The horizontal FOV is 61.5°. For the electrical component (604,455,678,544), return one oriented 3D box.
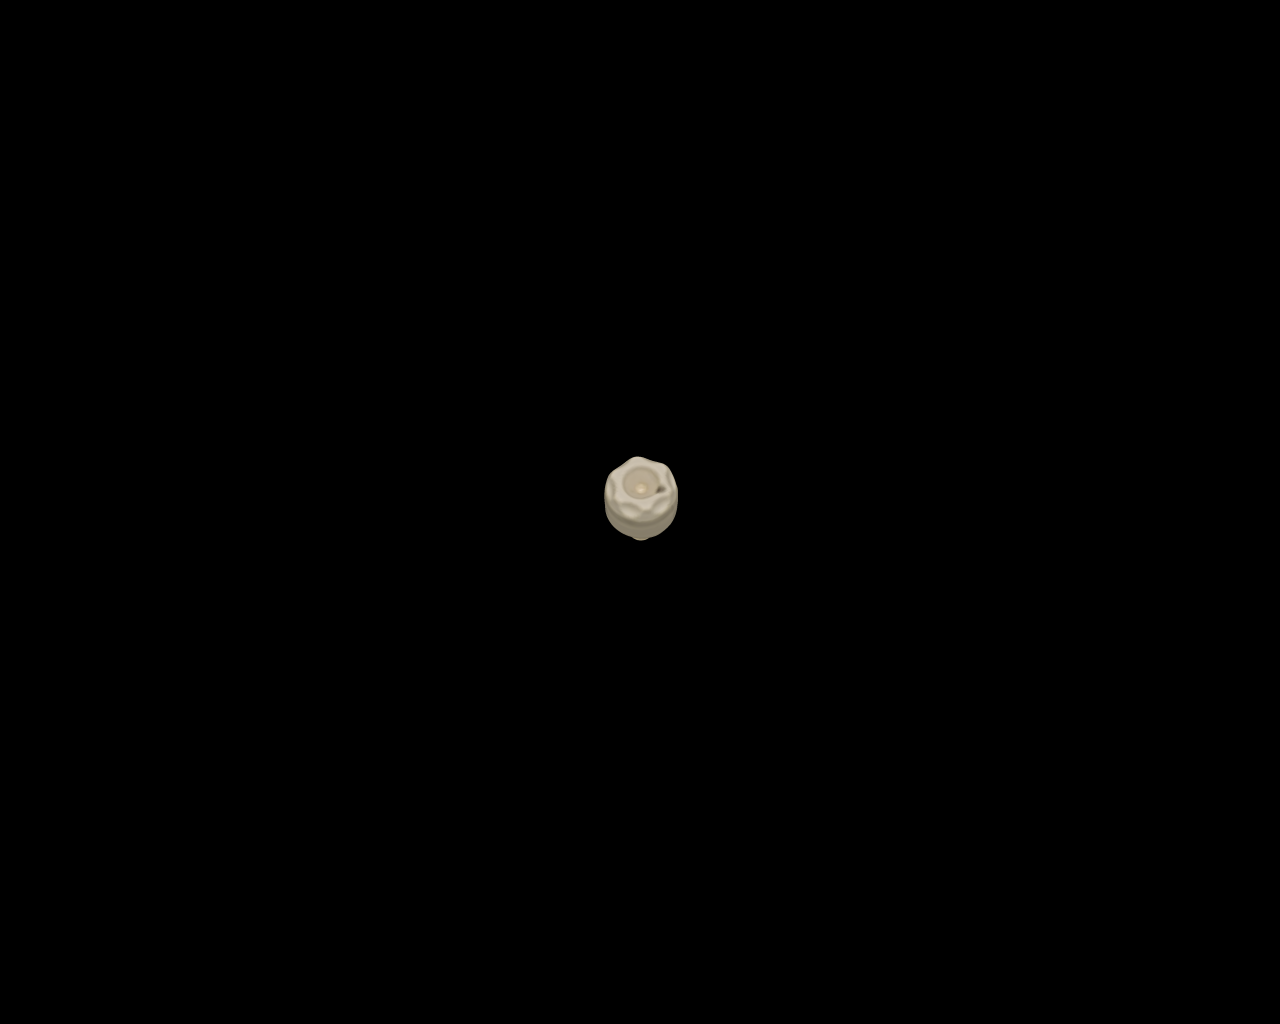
[{"bbox_3d":[0.001,-0.003,0.650,0.043,0.043,0.062,0,-30,0],"label":"electrical component"}]
